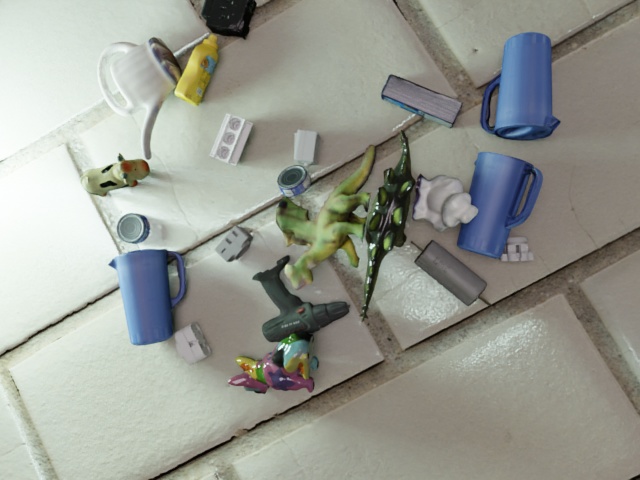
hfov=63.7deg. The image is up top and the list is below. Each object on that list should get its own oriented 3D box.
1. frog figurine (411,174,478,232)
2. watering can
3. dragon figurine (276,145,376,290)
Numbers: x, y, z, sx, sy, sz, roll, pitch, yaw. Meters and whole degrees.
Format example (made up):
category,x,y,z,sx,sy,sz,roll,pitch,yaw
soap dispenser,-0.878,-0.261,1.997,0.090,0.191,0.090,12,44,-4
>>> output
category,x,y,z,sx,sy,sz,roll,pitch,yaw
frog figurine,0.312,-0.087,1.242,0.160,0.139,0.121,14,-16,37
watering can,-0.471,-0.407,1.404,0.224,0.350,0.103,-31,-9,5
dragon figurine,0.004,-0.066,1.302,0.243,0.417,0.120,6,-22,8
